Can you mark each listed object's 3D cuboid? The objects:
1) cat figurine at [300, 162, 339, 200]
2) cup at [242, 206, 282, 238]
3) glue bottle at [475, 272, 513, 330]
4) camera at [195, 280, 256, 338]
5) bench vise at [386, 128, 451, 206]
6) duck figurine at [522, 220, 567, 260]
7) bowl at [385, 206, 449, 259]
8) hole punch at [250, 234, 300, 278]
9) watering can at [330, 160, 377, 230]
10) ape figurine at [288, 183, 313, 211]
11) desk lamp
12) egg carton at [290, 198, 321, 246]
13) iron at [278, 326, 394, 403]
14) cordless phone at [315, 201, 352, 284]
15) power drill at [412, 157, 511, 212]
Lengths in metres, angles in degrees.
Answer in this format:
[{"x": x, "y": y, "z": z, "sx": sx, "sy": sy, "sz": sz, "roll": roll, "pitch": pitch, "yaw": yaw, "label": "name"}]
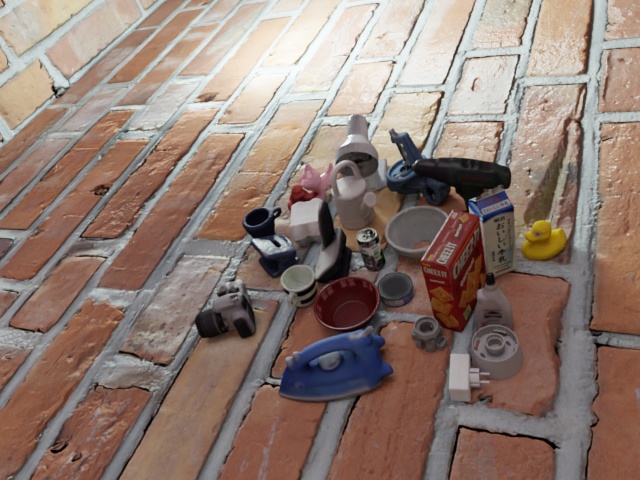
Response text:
[{"x": -0.006, "y": -0.181, "z": 1.696, "sx": 0.128, "sy": 0.118, "sz": 0.067, "roll": -34, "pitch": 43, "yaw": -15, "label": "cat figurine"}, {"x": -0.151, "y": -0.037, "z": 1.619, "sx": 0.118, "sy": 0.095, "sz": 0.091, "roll": -32, "pitch": 43, "yaw": -12, "label": "cup"}, {"x": 0.356, "y": 0.127, "z": 1.185, "sx": 0.078, "sy": 0.173, "sz": 0.037, "roll": -6, "pitch": 44, "yaw": 16, "label": "glue bottle"}, {"x": -0.241, "y": 0.177, "z": 1.423, "sx": 0.137, "sy": 0.101, "sz": 0.143, "roll": -20, "pitch": 42, "yaw": 1, "label": "camera"}, {"x": 0.266, "y": -0.208, "z": 1.540, "sx": 0.206, "sy": 0.220, "sz": 0.121, "roll": 1, "pitch": 46, "yaw": 23, "label": "bench vise"}, {"x": 0.520, "y": -0.010, "z": 1.330, "sx": 0.104, "sy": 0.086, "sz": 0.077, "roll": -20, "pitch": 42, "yaw": 1, "label": "duck figurine"}, {"x": 0.251, "y": -0.006, "z": 1.441, "sx": 0.167, "sy": 0.075, "sz": 0.167, "roll": -11, "pitch": 42, "yaw": 11, "label": "bowl"}, {"x": -0.121, "y": 0.027, "z": 1.542, "sx": 0.101, "sy": 0.091, "sz": 0.108, "roll": -33, "pitch": 43, "yaw": -14, "label": "hole punch"}, {"x": 0.087, "y": -0.128, "z": 1.545, "sx": 0.172, "sy": 0.194, "sz": 0.101, "roll": 11, "pitch": 51, "yaw": 31, "label": "watering can"}, {"x": -0.061, "y": -0.124, "z": 1.677, "sx": 0.077, "sy": 0.092, "sz": 0.076, "roll": -10, "pitch": 43, "yaw": 11, "label": "ape figurine"}, {"x": 0.118, "y": -0.236, "z": 1.632, "sx": 0.117, "sy": 0.214, "sz": 0.203, "roll": -7, "pitch": 43, "yaw": 15, "label": "desk lamp"}, {"x": -0.031, "y": -0.053, "z": 1.607, "sx": 0.107, "sy": 0.069, "sz": 0.150, "roll": -12, "pitch": 42, "yaw": 10, "label": "egg carton"}, {"x": 0.015, "y": 0.257, "z": 1.206, "sx": 0.258, "sy": 0.142, "sz": 0.118, "roll": -17, "pitch": 42, "yaw": 4, "label": "iron"}, {"x": 0.013, "y": 0.005, "z": 1.440, "sx": 0.094, "sy": 0.185, "sz": 0.147, "roll": -8, "pitch": 43, "yaw": 14, "label": "cordless phone"}, {"x": 0.355, "y": -0.117, "z": 1.417, "sx": 0.229, "sy": 0.209, "sz": 0.075, "roll": -1, "pitch": 45, "yaw": 21, "label": "power drill"}]
